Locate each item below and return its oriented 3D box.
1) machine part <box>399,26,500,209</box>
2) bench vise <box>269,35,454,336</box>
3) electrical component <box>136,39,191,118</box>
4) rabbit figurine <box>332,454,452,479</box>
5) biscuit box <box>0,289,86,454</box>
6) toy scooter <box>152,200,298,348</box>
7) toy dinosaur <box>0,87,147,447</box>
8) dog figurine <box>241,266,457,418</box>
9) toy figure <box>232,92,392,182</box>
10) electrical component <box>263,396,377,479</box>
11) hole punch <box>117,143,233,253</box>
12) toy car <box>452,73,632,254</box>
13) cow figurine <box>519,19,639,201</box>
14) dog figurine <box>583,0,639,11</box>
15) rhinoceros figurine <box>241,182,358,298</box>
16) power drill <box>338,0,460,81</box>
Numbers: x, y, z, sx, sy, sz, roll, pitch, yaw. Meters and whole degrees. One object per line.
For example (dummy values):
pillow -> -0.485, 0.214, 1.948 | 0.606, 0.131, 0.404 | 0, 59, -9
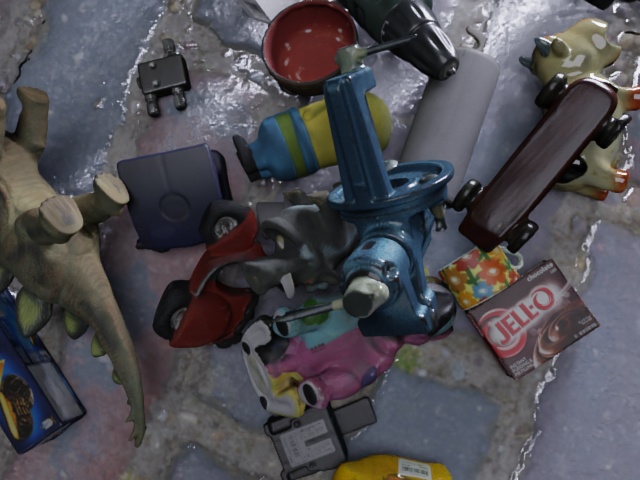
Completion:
machine part -> 0.144, -0.126, 0.613 | 0.079, 0.079, 0.243 | 20, 84, 5
bench vise -> 0.046, -0.044, 0.469 | 0.129, 0.223, 0.240 | -4, 112, 36
electrical component -> -0.196, -0.202, 0.669 | 0.063, 0.021, 0.094 | -12, 84, 3
rabbit figurine -> 0.058, 0.323, 0.556 | 0.162, 0.122, 0.173 | 6, 104, -3
biscuit box -> -0.362, 0.141, 0.624 | 0.063, 0.059, 0.202 | -37, 83, -1
toy scooter -> -0.097, 0.054, 0.608 | 0.135, 0.075, 0.183 | 25, 102, -22
toy dinosaur -> -0.296, 0.002, 0.586 | 0.198, 0.105, 0.471 | -43, 77, 32
dog figurine -> 0.043, 0.101, 0.589 | 0.219, 0.191, 0.108 | -16, 79, -33
toy figure -> -0.006, -0.115, 0.621 | 0.180, 0.082, 0.089 | -24, 94, -4
electrical component -> 0.005, 0.216, 0.601 | 0.119, 0.047, 0.075 | -18, 84, 3
hole punch -> -0.162, -0.049, 0.620 | 0.142, 0.092, 0.115 | -12, 87, -1
toy car -> 0.223, -0.076, 0.555 | 0.089, 0.053, 0.202 | 39, 100, 16
cow figurine -> 0.287, -0.151, 0.606 | 0.127, 0.085, 0.194 | 11, 89, 3
dog figurine -> 0.400, -0.280, 0.614 | 0.191, 0.121, 0.172 | -16, 80, 16
rhinoceros figurine -> -0.001, -0.002, 0.579 | 0.190, 0.073, 0.112 | -23, 112, -37
power drill -> 0.132, -0.297, 0.610 | 0.207, 0.086, 0.232 | -44, 61, 0
